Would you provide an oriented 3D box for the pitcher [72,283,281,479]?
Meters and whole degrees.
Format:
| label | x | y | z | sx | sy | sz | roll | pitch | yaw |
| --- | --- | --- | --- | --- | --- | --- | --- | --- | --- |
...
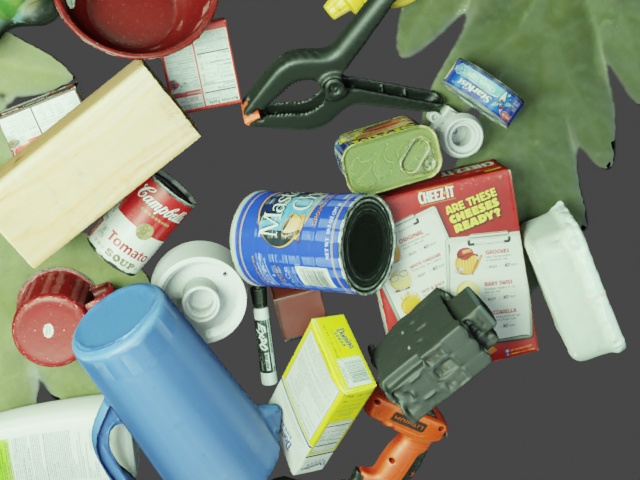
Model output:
| label | x | y | z | sx | sy | sz | roll | pitch | yaw |
| --- | --- | --- | --- | --- | --- | --- | --- | --- | --- |
| pitcher | -0.159 | 0.170 | 1.112 | 0.145 | 0.149 | 0.242 | -11 | 127 | 29 |

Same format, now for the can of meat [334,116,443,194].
| label | x | y | z | sx | sy | sz | roll | pitch | yaw |
| --- | --- | --- | --- | --- | --- | --- | --- | --- | --- |
| can of meat | 0.069 | -0.091 | 1.125 | 0.102 | 0.084 | 0.057 | -17 | 107 | -2 |

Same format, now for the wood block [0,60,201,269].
| label | x | y | z | sx | sy | sz | roll | pitch | yaw |
| --- | --- | --- | --- | --- | --- | --- | --- | --- | --- |
| wood block | -0.227 | -0.079 | 1.048 | 0.206 | 0.091 | 0.090 | -38 | 109 | 1 |

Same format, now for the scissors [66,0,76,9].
| label | x | y | z | sx | sy | sz | roll | pitch | yaw |
| --- | --- | --- | --- | --- | --- | --- | --- | --- | --- |
| scissors | -0.257 | -0.319 | 1.015 | 0.096 | 0.016 | 0.202 | 10 | 78 | 4 |

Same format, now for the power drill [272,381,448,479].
| label | x | y | z | sx | sy | sz | roll | pitch | yaw |
| --- | --- | --- | --- | --- | --- | --- | --- | --- | --- |
| power drill | 0.049 | 0.260 | 1.236 | 0.184 | 0.057 | 0.188 | 22 | 104 | -16 |

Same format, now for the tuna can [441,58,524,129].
| label | x | y | z | sx | sy | sz | roll | pitch | yaw |
| --- | --- | --- | --- | --- | --- | --- | --- | --- | --- |
| tuna can | 0.171 | -0.154 | 1.119 | 0.086 | 0.086 | 0.034 | 33 | 98 | -15 |

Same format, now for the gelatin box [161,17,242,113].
| label | x | y | z | sx | sy | sz | roll | pitch | yaw |
| --- | --- | --- | --- | --- | --- | --- | --- | --- | --- |
| gelatin box | -0.125 | -0.179 | 1.105 | 0.073 | 0.030 | 0.089 | -12 | 107 | -5 |

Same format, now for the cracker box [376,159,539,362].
| label | x | y | z | sx | sy | sz | roll | pitch | yaw |
| --- | --- | --- | --- | --- | --- | --- | --- | --- | --- |
| cracker box | 0.140 | 0.034 | 1.176 | 0.164 | 0.072 | 0.214 | -13 | 106 | -3 |

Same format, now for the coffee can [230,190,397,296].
| label | x | y | z | sx | sy | sz | roll | pitch | yaw |
| --- | --- | --- | --- | --- | --- | --- | --- | --- | --- |
| coffee can | -0.007 | 0.001 | 1.097 | 0.141 | 0.102 | 0.103 | 3 | 110 | 36 |

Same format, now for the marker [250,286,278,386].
| label | x | y | z | sx | sy | sz | roll | pitch | yaw |
| --- | --- | --- | --- | --- | --- | --- | --- | --- | --- |
| marker | -0.063 | 0.105 | 1.197 | 0.020 | 0.020 | 0.121 | -8 | 107 | -5 |

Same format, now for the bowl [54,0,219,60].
| label | x | y | z | sx | sy | sz | roll | pitch | yaw |
| --- | --- | --- | --- | --- | --- | --- | --- | --- | --- |
| bowl | -0.182 | -0.240 | 1.046 | 0.162 | 0.055 | 0.162 | 4 | 73 | -13 |

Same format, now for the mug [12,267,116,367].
| label | x | y | z | sx | sy | sz | roll | pitch | yaw |
| --- | --- | --- | --- | --- | --- | --- | --- | --- | --- |
| mug | -0.269 | 0.079 | 1.131 | 0.117 | 0.081 | 0.093 | -24 | 107 | 0 |

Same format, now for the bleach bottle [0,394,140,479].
| label | x | y | z | sx | sy | sz | roll | pitch | yaw |
| --- | --- | --- | --- | --- | --- | --- | --- | --- | --- |
| bleach bottle | -0.330 | 0.224 | 1.175 | 0.250 | 0.068 | 0.102 | -4 | 106 | -4 |

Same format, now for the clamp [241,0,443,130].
| label | x | y | z | sx | sy | sz | roll | pitch | yaw |
| --- | --- | --- | --- | --- | --- | --- | --- | --- | --- |
| clamp | 0.021 | -0.162 | 1.111 | 0.210 | 0.036 | 0.164 | -26 | 130 | 12 |

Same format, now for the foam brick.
| label | x | y | z | sx | sy | sz | roll | pitch | yaw |
| --- | --- | --- | --- | --- | --- | --- | --- | --- | --- |
| foam brick | -0.024 | 0.069 | 1.162 | 0.051 | 0.078 | 0.053 | -15 | 109 | -4 |

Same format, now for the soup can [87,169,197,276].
| label | x | y | z | sx | sy | sz | roll | pitch | yaw |
| --- | --- | --- | --- | --- | --- | --- | --- | --- | --- |
| soup can | -0.188 | -0.021 | 1.121 | 0.068 | 0.068 | 0.102 | 39 | 98 | -15 |

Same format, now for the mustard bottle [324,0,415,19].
| label | x | y | z | sx | sy | sz | roll | pitch | yaw |
| --- | --- | --- | --- | --- | --- | --- | --- | --- | --- |
| mustard bottle | 0.081 | -0.294 | 1.083 | 0.192 | 0.058 | 0.096 | -40 | 107 | 5 |

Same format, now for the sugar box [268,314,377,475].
| label | x | y | z | sx | sy | sz | roll | pitch | yaw |
| --- | --- | --- | --- | --- | --- | --- | --- | --- | --- |
| sugar box | -0.002 | 0.168 | 1.143 | 0.048 | 0.093 | 0.176 | -7 | 145 | -25 |

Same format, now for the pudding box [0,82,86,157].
| label | x | y | z | sx | sy | sz | roll | pitch | yaw |
| --- | --- | --- | --- | --- | --- | --- | --- | --- | --- |
| pudding box | -0.270 | -0.095 | 1.105 | 0.090 | 0.039 | 0.113 | -22 | 110 | -3 |
